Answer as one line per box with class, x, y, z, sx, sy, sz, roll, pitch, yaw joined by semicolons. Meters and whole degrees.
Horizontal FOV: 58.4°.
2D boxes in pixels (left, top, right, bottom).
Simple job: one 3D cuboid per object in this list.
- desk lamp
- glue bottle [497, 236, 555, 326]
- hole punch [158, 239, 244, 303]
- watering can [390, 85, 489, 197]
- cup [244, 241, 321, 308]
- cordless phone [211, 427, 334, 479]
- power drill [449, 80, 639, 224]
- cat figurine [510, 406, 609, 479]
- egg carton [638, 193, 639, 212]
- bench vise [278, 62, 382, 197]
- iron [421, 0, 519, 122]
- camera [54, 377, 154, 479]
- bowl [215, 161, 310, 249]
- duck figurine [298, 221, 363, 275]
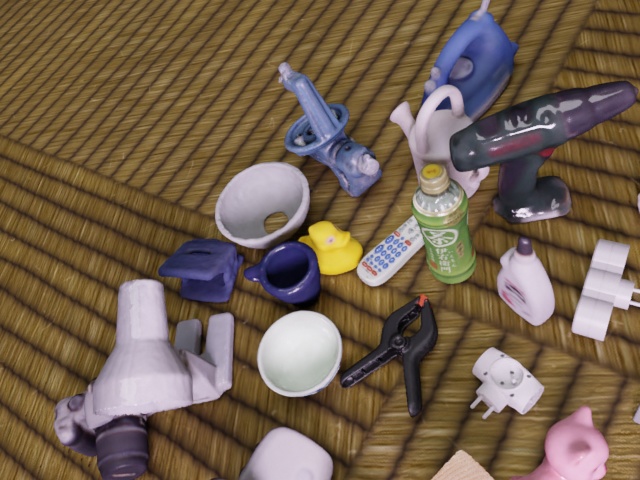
desk lamp;-0.211;0.159;0.785;0.117;0.214;0.203;-12;54;12
glue bottle;0.256;0.043;0.718;0.037;0.173;0.078;-41;54;-9
hole punch;-0.195;0.039;0.937;0.108;0.091;0.101;2;59;21
watering can;0.178;-0.150;0.863;0.172;0.194;0.101;15;64;28
cup;-0.048;0.064;0.864;0.117;0.095;0.091;-7;56;16
cordless phone;-0.067;0.285;0.666;0.093;0.185;0.148;15;64;28
power drill;0.299;-0.115;0.786;0.229;0.209;0.075;-11;55;13
cat figurine;0.260;0.245;0.617;0.128;0.118;0.067;-39;53;-8
egg carton;0.508;-0.063;0.763;0.150;0.070;0.107;9;61;25
bench vise;0.018;-0.187;0.929;0.206;0.220;0.121;20;67;30
iron;0.230;-0.282;0.966;0.118;0.142;0.258;26;70;32
camera;-0.303;0.272;0.814;0.143;0.101;0.136;-24;53;4
bowl;-0.087;-0.047;0.965;0.167;0.075;0.167;-9;55;14
duck figurine;0.008;0.003;0.890;0.104;0.086;0.077;5;60;23
